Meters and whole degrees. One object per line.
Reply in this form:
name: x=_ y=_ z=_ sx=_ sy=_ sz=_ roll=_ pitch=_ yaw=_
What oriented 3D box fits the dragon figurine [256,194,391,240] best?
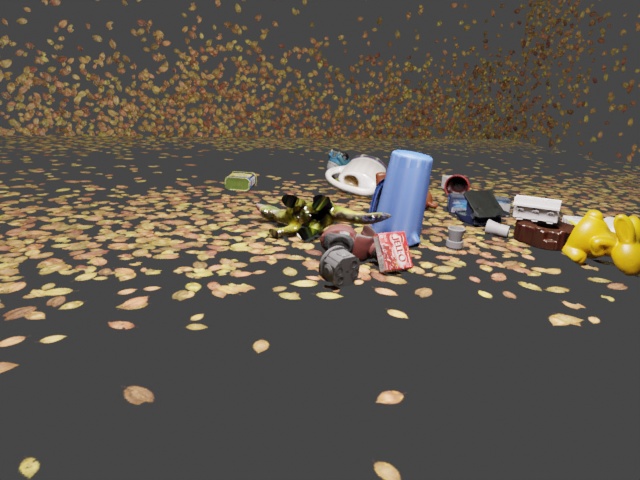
dragon figurine: x=0.004 y=-0.072 z=1.430 sx=0.410 sy=0.121 sz=0.244 roll=4 pitch=8 yaw=14

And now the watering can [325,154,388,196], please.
watering can: x=0.195 y=-0.220 z=1.911 sx=0.348 sy=0.101 sz=0.229 roll=17 pitch=37 yaw=14

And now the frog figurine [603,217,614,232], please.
frog figurine: x=0.794 y=-0.001 z=1.356 sx=0.138 sy=0.122 sz=0.159 roll=-19 pitch=7 yaw=-34
